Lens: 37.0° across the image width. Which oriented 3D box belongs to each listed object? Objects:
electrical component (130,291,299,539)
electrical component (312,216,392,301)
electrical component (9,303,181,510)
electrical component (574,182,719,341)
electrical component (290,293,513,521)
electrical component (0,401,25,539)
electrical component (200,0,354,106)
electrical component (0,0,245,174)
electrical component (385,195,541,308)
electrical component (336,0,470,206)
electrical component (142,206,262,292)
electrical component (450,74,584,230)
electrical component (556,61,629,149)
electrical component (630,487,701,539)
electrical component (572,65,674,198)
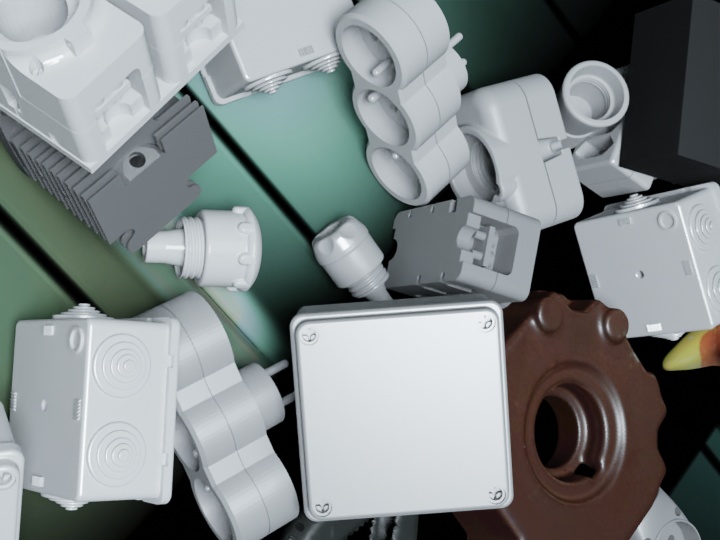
[{"bbox_3d":[-0.066,0.075,0.587,0.074,0.052,0.138,-27,98,-27],"label":"electrical component"},{"bbox_3d":[0.000,0.000,0.638,0.035,0.035,0.061,-43,107,-24],"label":"electrical component"},{"bbox_3d":[-0.133,0.067,0.527,0.048,0.100,0.099,7,83,-40],"label":"electrical component"},{"bbox_3d":[0.196,-0.003,0.707,0.048,0.100,0.099,-21,96,-40],"label":"electrical component"},{"bbox_3d":[0.022,0.071,0.570,0.109,0.056,0.108,-4,96,0],"label":"electrical component"},{"bbox_3d":[-0.213,0.119,0.482,0.109,0.056,0.108,-2,116,-28],"label":"electrical component"},{"bbox_3d":[-0.054,-0.152,0.613,0.100,0.048,0.099,-26,97,-28],"label":"electrical component"},{"bbox_3d":[-0.161,-0.143,0.495,0.186,0.060,0.105,34,67,16],"label":"electrical component"},{"bbox_3d":[0.062,-0.008,0.640,0.056,0.089,0.050,17,78,-26],"label":"electrical component"},{"bbox_3d":[0.038,-0.109,0.627,0.074,0.052,0.138,-44,142,-24],"label":"electrical component"},{"bbox_3d":[-0.087,-0.012,0.588,0.062,0.048,0.048,1,85,-21],"label":"electrical component"},{"bbox_3d":[0.094,-0.070,0.682,0.059,0.054,0.095,-19,95,-28],"label":"electrical component"},{"bbox_3d":[0.142,-0.104,0.703,0.044,0.065,0.044,2,77,-11],"label":"electrical component"},{"bbox_3d":[0.185,0.195,0.714,0.079,0.044,0.077,-36,102,-25],"label":"electrical component"},{"bbox_3d":[0.196,-0.087,0.741,0.076,0.047,0.083,31,73,-24],"label":"electrical component"}]
